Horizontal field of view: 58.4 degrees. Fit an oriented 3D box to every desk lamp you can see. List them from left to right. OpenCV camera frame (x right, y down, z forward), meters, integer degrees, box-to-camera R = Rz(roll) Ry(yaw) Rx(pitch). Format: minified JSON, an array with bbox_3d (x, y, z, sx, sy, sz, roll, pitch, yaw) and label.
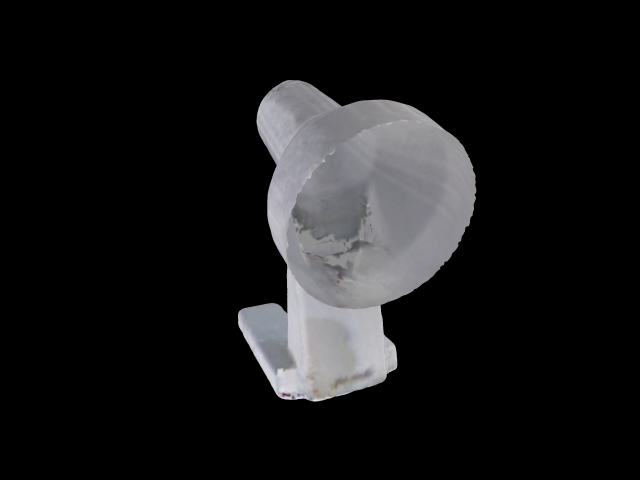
[{"bbox_3d":[0.004,0.001,0.400,0.118,0.214,0.202,-8,20,-22],"label":"desk lamp"}]
